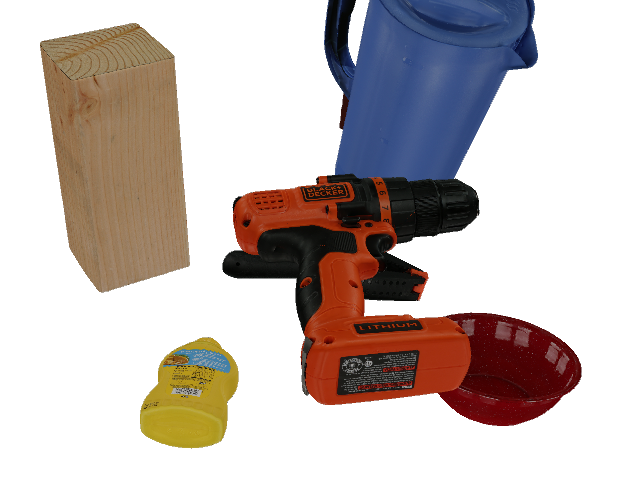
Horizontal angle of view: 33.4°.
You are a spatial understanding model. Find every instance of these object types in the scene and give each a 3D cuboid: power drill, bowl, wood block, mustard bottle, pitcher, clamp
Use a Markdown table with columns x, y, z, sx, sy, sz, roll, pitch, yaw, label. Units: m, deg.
| x | y | z | sx | sy | sz | roll | pitch | yaw | label |
| --- | --- | --- | --- | --- | --- | --- | --- | --- | --- |
| 0.041 | 0.023 | 0.734 | 0.184 | 0.057 | 0.188 | -7 | 39 | -9 | power drill |
| 0.170 | 0.133 | 1.046 | 0.162 | 0.055 | 0.162 | 5 | 26 | -2 | bowl |
| -0.177 | -0.071 | 0.934 | 0.090 | 0.206 | 0.090 | -17 | 37 | -24 | wood block |
| -0.148 | 0.169 | 1.268 | 0.096 | 0.058 | 0.191 | 4 | 25 | 3 | mustard bottle |
| 0.077 | -0.133 | 0.933 | 0.145 | 0.149 | 0.243 | 0 | -38 | -14 | pitcher |
| 0.002 | 0.021 | 1.038 | 0.210 | 0.036 | 0.164 | 19 | 22 | -1 | clamp |

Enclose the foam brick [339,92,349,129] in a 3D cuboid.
| x | y | z | sx | sy | sz | roll | pitch | yaw | label |
| --- | --- | --- | --- | --- | --- | --- | --- | --- | --- |
| 0.068 | -0.150 | 1.243 | 0.078 | 0.053 | 0.051 | 22 | 34 | 25 | foam brick |
